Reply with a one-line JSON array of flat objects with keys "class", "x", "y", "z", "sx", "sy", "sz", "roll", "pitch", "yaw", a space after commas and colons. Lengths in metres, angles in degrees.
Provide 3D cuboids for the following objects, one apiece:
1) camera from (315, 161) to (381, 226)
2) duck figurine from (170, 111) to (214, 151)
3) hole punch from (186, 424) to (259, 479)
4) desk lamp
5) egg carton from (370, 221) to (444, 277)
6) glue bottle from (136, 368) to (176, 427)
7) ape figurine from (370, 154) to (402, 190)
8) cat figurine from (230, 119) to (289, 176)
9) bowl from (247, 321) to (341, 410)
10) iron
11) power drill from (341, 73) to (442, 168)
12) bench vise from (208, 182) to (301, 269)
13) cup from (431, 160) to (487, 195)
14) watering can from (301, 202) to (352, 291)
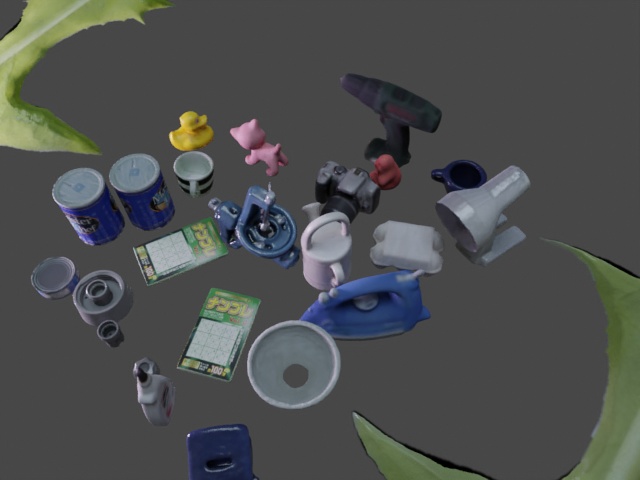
[{"class": "camera", "x": 0.043, "y": -0.092, "z": 1.241, "sx": 0.143, "sy": 0.101, "sz": 0.137, "roll": 27, "pitch": 61, "yaw": 17}, {"class": "duck figurine", "x": -0.312, "y": -0.268, "z": 1.372, "sx": 0.104, "sy": 0.086, "sz": 0.077, "roll": -17, "pitch": 58, "yaw": -10}, {"class": "hole punch", "x": -0.161, "y": 0.364, "z": 0.945, "sx": 0.108, "sy": 0.091, "sz": 0.101, "roll": -7, "pitch": 56, "yaw": -4}, {"class": "desk lamp", "x": 0.326, "y": -0.044, "z": 1.137, "sx": 0.203, "sy": 0.214, "sz": 0.117, "roll": -30, "pitch": 61, "yaw": -18}, {"class": "egg carton", "x": 0.180, "y": 0.019, "z": 1.184, "sx": 0.150, "sy": 0.069, "sz": 0.107, "roll": 8, "pitch": 57, "yaw": 6}, {"class": "glue bottle", "x": -0.284, "y": 0.255, "z": 0.970, "sx": 0.037, "sy": 0.173, "sz": 0.078, "roll": -1, "pitch": 56, "yaw": 1}, {"class": "ape figurine", "x": 0.147, "y": -0.158, "z": 1.288, "sx": 0.076, "sy": 0.092, "sz": 0.078, "roll": 15, "pitch": 58, "yaw": 11}, {"class": "cat figurine", "x": -0.139, "y": -0.223, "z": 1.320, "sx": 0.127, "sy": 0.118, "sz": 0.067, "roll": 27, "pitch": 61, "yaw": 18}, {"class": "bowl", "x": -0.045, "y": 0.236, "z": 1.039, "sx": 0.167, "sy": 0.075, "sz": 0.167, "roll": 0, "pitch": 56, "yaw": 1}, {"class": "iron", "x": 0.079, "y": 0.113, "z": 1.079, "sx": 0.258, "sy": 0.141, "sz": 0.118, "roll": -10, "pitch": 57, "yaw": -6}, {"class": "power drill", "x": 0.152, "y": -0.265, "z": 1.289, "sx": 0.229, "sy": 0.208, "sz": 0.076, "roll": 17, "pitch": 58, "yaw": 12}, {"class": "bench vise", "x": -0.141, "y": -0.038, "z": 1.135, "sx": 0.207, "sy": 0.220, "sz": 0.121, "roll": 11, "pitch": 57, "yaw": 8}, {"class": "cup", "x": 0.297, "y": -0.116, "z": 1.256, "sx": 0.117, "sy": 0.095, "sz": 0.092, "roll": 9, "pitch": 57, "yaw": 7}, {"class": "watering can", "x": 0.008, "y": 0.005, "z": 1.120, "sx": 0.101, "sy": 0.194, "sz": 0.172, "roll": -37, "pitch": 63, "yaw": -21}]
